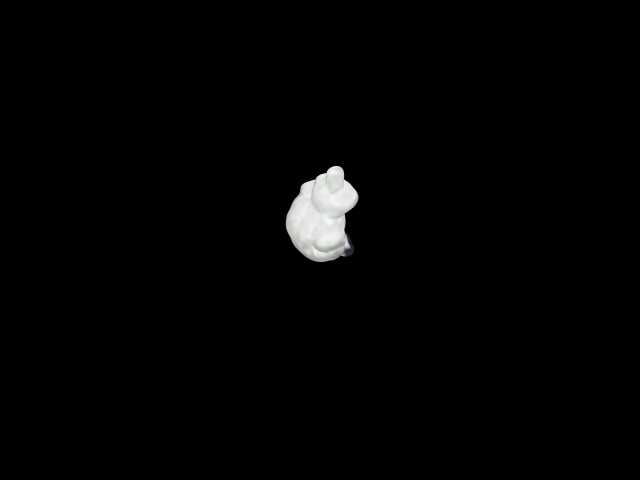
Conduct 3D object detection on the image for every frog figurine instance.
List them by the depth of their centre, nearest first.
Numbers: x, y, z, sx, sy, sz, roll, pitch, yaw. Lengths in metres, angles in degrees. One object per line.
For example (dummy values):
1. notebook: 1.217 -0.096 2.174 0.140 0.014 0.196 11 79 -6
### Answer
1. frog figurine: 0.003 -0.043 0.850 0.123 0.140 0.156 -6 -26 -3
